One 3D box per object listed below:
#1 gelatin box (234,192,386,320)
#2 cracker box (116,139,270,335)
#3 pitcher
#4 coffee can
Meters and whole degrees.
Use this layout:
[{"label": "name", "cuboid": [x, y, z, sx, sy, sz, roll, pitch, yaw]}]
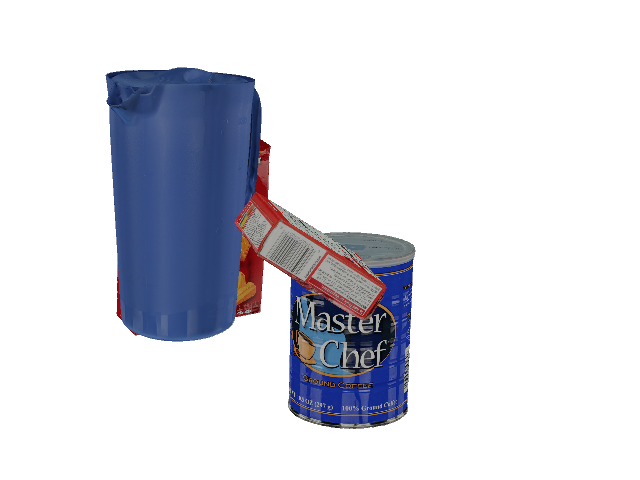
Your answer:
[{"label": "gelatin box", "cuboid": [-0.007, 0.010, 0.692, 0.089, 0.030, 0.073, 33, 6, -22]}, {"label": "cracker box", "cuboid": [-0.146, -0.010, 1.219, 0.163, 0.214, 0.072, -8, 24, -29]}, {"label": "pitcher", "cuboid": [-0.123, -0.038, 0.992, 0.149, 0.243, 0.145, 0, 15, -11]}, {"label": "coffee can", "cuboid": [0.025, 0.072, 0.888, 0.103, 0.140, 0.103, 1, 12, 0]}]
